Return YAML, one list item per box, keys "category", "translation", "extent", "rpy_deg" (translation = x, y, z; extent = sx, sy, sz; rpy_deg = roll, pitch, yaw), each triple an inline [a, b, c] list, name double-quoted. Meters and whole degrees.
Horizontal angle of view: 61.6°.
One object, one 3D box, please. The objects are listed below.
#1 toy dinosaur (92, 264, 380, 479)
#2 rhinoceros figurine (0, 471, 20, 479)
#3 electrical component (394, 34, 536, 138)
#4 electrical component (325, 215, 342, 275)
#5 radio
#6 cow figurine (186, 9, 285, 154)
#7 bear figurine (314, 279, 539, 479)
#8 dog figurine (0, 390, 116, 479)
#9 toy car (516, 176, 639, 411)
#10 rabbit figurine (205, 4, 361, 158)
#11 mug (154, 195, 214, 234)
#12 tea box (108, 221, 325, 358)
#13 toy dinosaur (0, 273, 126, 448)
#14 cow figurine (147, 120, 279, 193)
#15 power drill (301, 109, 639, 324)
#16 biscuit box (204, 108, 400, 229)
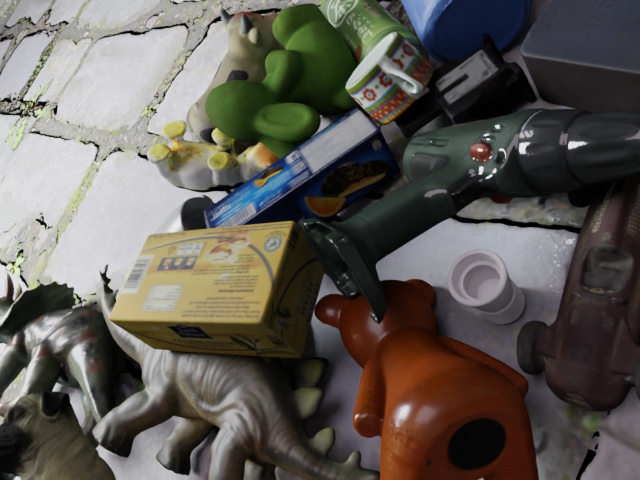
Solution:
- category: "toy dinosaur"
  translation: [-0.121, 0.133, 0.542]
  extent: [0.472, 0.105, 0.198]
  rpy_deg: [15, 68, 34]
- category: "rhinoceros figurine"
  translation: [-0.354, 0.292, 0.652]
  extent: [0.190, 0.073, 0.112]
  rpy_deg: [-5, 64, 37]
- category: "electrical component"
  translation: [0.135, -0.133, 0.521]
  extent: [0.119, 0.047, 0.075]
  rpy_deg: [-38, 47, 16]
- category: "electrical component"
  translation: [-0.001, -0.002, 0.574]
  extent: [0.063, 0.021, 0.094]
  rpy_deg: [-53, 44, 2]
- category: "radio"
  translation: [0.284, -0.209, 0.430]
  extent: [0.229, 0.073, 0.131]
  rpy_deg: [-55, 46, 2]
- category: "cow figurine"
  translation: [-0.104, -0.210, 0.705]
  extent: [0.086, 0.127, 0.195]
  rpy_deg: [38, 94, 42]
- category: "bear figurine"
  translation: [0.067, 0.111, 0.404]
  extent: [0.196, 0.120, 0.131]
  rpy_deg: [-137, 40, -69]
- category: "dog figurine"
  translation: [-0.239, 0.256, 0.519]
  extent: [0.191, 0.121, 0.172]
  rpy_deg: [48, 135, 38]
- category: "toy car"
  translation: [0.205, 0.017, 0.376]
  extent: [0.089, 0.053, 0.202]
  rpy_deg: [10, 73, 45]
- category: "rabbit figurine"
  translation: [-0.042, -0.157, 0.621]
  extent: [0.170, 0.121, 0.159]
  rpy_deg: [-27, 67, -7]
- category: "mug"
  translation: [-0.172, -0.003, 0.675]
  extent: [0.107, 0.080, 0.110]
  rpy_deg: [-32, 46, 29]
- category: "tea box"
  translation: [-0.089, 0.044, 0.474]
  extent: [0.170, 0.068, 0.098]
  rpy_deg: [-2, 55, 30]
- category: "toy dinosaur"
  translation: [-0.332, 0.145, 0.697]
  extent: [0.405, 0.131, 0.192]
  rpy_deg: [4, 63, 31]
- category: "cow figurine"
  translation: [-0.119, -0.090, 0.674]
  extent: [0.167, 0.098, 0.068]
  rpy_deg: [9, 61, 10]
- category: "power drill"
  translation: [0.097, -0.031, 0.400]
  extent: [0.207, 0.086, 0.232]
  rpy_deg: [-39, 20, -9]
- category: "biscuit box"
  translation: [-0.021, -0.048, 0.557]
  extent: [0.203, 0.062, 0.059]
  rpy_deg: [-34, 42, 4]
